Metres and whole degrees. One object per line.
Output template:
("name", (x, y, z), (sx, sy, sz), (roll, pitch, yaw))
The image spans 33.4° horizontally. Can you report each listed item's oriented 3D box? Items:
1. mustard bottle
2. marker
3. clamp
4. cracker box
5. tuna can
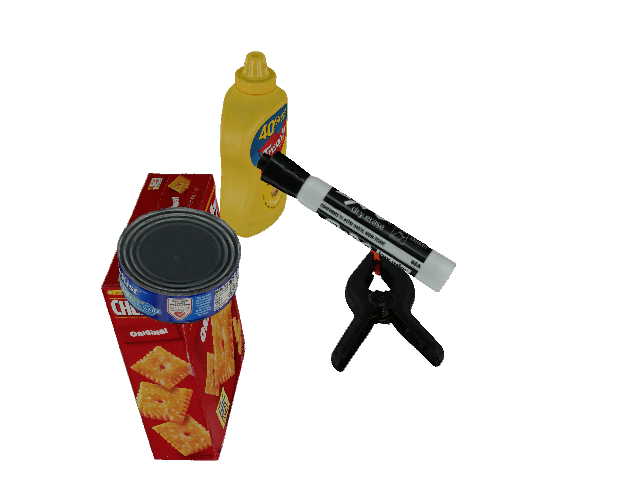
("mustard bottle", (-0.068, -0.104, 1.095), (0.058, 0.192, 0.096), (19, 39, 21))
("marker", (0.018, -0.012, 0.580), (0.121, 0.020, 0.020), (32, 3, 5))
("clamp", (0.079, 0.080, 1.191), (0.120, 0.171, 0.039), (7, -43, 1))
("cracker box", (-0.125, 0.070, 0.976), (0.072, 0.214, 0.164), (0, 38, 8))
("tuna can", (-0.099, 0.017, 0.751), (0.086, 0.034, 0.086), (4, 44, -4))
